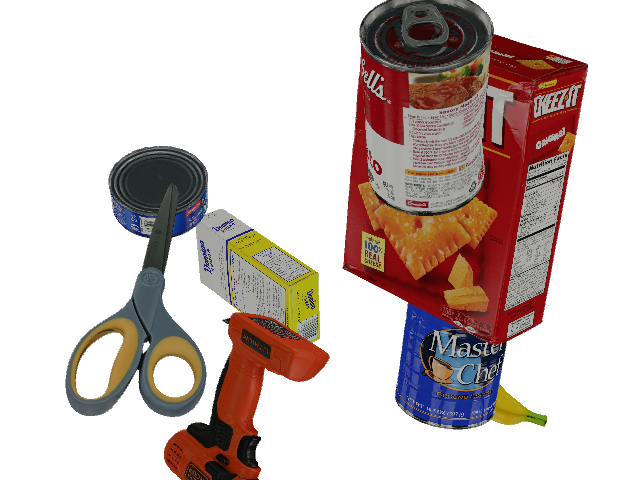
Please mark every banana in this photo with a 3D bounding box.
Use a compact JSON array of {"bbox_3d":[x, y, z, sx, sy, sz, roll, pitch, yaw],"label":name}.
[{"bbox_3d":[0.201,0.164,1.264,0.069,0.037,0.198,10,25,-15],"label":"banana"}]

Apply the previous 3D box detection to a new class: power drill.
[{"bbox_3d":[-0.061,0.175,0.991,0.185,0.188,0.057,29,10,41],"label":"power drill"}]

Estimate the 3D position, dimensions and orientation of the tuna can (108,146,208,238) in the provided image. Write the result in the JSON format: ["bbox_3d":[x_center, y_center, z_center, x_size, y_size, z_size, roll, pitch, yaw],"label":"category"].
[{"bbox_3d":[-0.141,-0.042,0.935,0.086,0.086,0.034,0,-43,-4],"label":"tuna can"}]

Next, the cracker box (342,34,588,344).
[{"bbox_3d":[0.101,-0.049,0.817,0.071,0.214,0.164,-21,36,-40],"label":"cracker box"}]

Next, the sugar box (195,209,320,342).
[{"bbox_3d":[-0.071,0.041,1.189,0.048,0.093,0.176,-23,40,-30],"label":"sugar box"}]

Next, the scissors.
[{"bbox_3d":[-0.100,0.041,0.719,0.096,0.201,0.016,20,-42,7],"label":"scissors"}]

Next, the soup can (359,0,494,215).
[{"bbox_3d":[0.057,-0.072,0.575,0.068,0.068,0.102,-3,-45,3],"label":"soup can"}]

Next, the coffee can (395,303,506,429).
[{"bbox_3d":[0.132,0.098,1.049,0.103,0.140,0.103,5,23,-2],"label":"coffee can"}]
